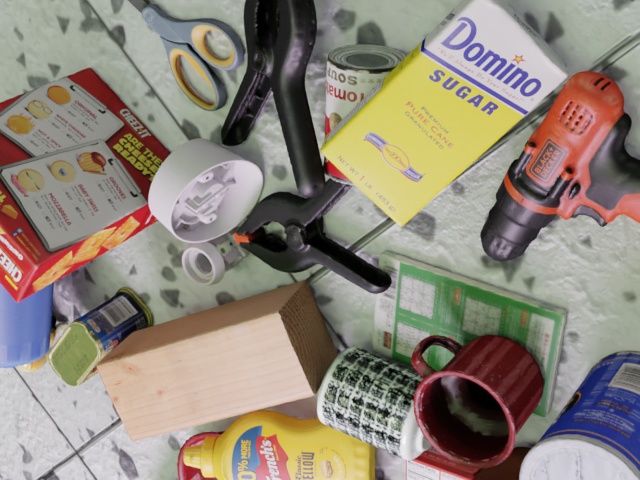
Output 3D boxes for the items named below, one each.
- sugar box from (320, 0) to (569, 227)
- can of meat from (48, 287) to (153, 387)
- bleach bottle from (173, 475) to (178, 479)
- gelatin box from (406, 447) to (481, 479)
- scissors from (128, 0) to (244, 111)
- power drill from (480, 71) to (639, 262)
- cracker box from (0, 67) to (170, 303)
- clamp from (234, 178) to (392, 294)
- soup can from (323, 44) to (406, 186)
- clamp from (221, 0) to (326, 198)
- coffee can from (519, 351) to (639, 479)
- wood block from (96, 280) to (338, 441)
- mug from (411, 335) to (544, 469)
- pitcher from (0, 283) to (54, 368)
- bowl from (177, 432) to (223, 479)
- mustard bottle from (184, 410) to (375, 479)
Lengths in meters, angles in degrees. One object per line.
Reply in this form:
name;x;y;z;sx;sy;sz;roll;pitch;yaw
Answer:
sugar box;0.093;-0.102;0.819;0.093;0.048;0.176;42;116;-10
can of meat;-0.247;0.111;1.195;0.057;0.083;0.102;48;131;6
bleach bottle;-0.093;0.384;1.241;0.251;0.068;0.103;40;132;10
gelatin box;0.121;0.247;1.036;0.073;0.030;0.089;15;121;31
scissors;-0.140;-0.214;0.996;0.096;0.016;0.202;-31;93;40
power drill;0.225;-0.011;0.810;0.188;0.057;0.185;37;134;14
cracker box;-0.254;-0.059;1.027;0.164;0.213;0.072;47;133;7
clamp;-0.007;0.001;0.994;0.172;0.039;0.120;-13;94;45
soup can;0.038;-0.105;0.890;0.069;0.068;0.102;18;122;28
clamp;-0.043;-0.154;0.927;0.165;0.036;0.210;24;118;54
coffee can;0.232;0.164;0.839;0.103;0.140;0.103;16;121;29
wood block;-0.100;0.120;1.050;0.206;0.090;0.090;-18;103;21
mug;0.130;0.126;0.911;0.117;0.081;0.093;39;130;13
pitcher;-0.352;0.006;1.156;0.145;0.149;0.243;3;104;-3
bowl;-0.079;0.269;1.174;0.162;0.055;0.162;16;121;29
mustard bottle;-0.042;0.220;1.070;0.192;0.058;0.096;0;97;9
